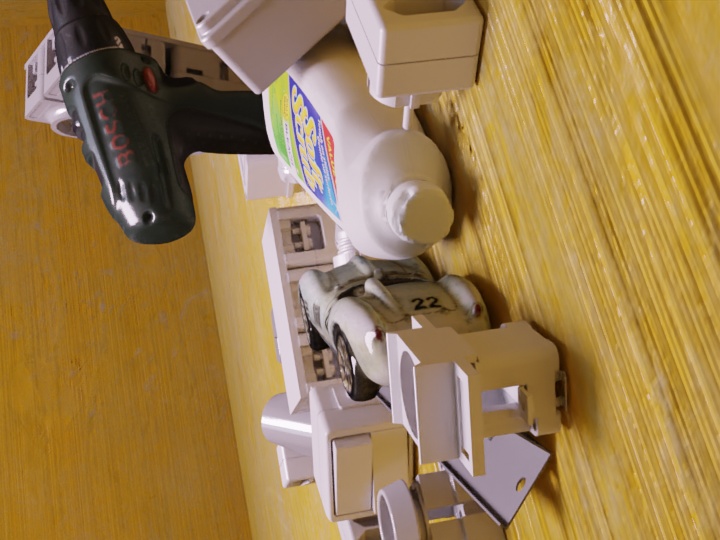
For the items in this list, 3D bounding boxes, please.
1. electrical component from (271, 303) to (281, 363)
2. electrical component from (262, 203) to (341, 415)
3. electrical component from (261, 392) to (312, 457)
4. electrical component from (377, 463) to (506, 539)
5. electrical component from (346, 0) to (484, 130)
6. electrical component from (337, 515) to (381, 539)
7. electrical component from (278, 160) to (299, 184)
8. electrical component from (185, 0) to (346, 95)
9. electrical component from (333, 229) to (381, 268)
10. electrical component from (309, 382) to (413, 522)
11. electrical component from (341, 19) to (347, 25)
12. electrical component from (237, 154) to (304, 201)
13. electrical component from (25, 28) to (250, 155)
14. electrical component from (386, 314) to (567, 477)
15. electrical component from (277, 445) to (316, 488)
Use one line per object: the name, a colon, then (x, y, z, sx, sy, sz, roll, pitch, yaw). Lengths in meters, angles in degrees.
electrical component: (-0.048, 0.052, 0.964, 0.095, 0.054, 0.059, 173, 90, -79)
electrical component: (-0.033, 0.031, 0.854, 0.089, 0.062, 0.150, 119, 142, -72)
electrical component: (-0.034, 0.117, 0.918, 0.043, 0.077, 0.079, 53, -127, -40)
electrical component: (0.041, 0.130, 0.561, 0.048, 0.055, 0.066, 105, 155, -64)
electrical component: (0.023, -0.103, 0.511, 0.076, 0.047, 0.065, 93, 164, -46)
electrical component: (0.012, 0.201, 0.778, 0.065, 0.047, 0.076, -110, 16, -48)
electrical component: (-0.056, -0.109, 0.946, 0.035, 0.035, 0.061, -125, 32, -67)
electrical component: (-0.048, -0.174, 0.652, 0.056, 0.109, 0.108, 44, -171, -29)
electrical component: (0.000, 0.000, 0.719, 0.040, 0.040, 0.078, 144, 117, -78)
electrical component: (0.002, 0.118, 0.734, 0.061, 0.062, 0.096, -116, 21, -58)
electrical component: (-0.035, -0.152, 0.779, 0.079, 0.044, 0.077, -111, 17, -52)
electrical component: (-0.089, -0.132, 1.040, 0.078, 0.057, 0.113, 102, 157, -60)
electrical component: (-0.185, -0.153, 0.938, 0.105, 0.186, 0.060, -23, 66, 54)
electrical component: (0.048, 0.048, 0.445, 0.081, 0.064, 0.042, -132, 36, -71)
electrical component: (-0.042, 0.151, 0.971, 0.047, 0.066, 0.076, 113, 148, -69)
